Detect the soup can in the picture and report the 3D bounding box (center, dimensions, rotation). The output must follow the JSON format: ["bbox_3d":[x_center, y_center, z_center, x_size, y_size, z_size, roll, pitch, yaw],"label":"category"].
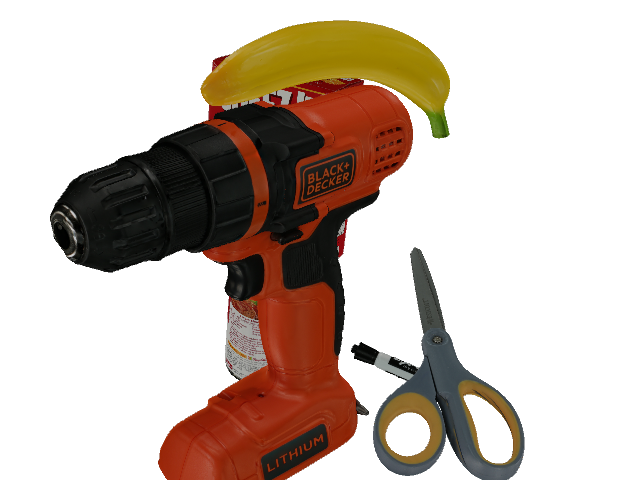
[{"bbox_3d":[-0.048,0.068,0.929,0.068,0.102,0.068,4,35,-3],"label":"soup can"}]

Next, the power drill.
[{"bbox_3d":[-0.035,0.030,0.487,0.184,0.188,0.057,-21,39,-38],"label":"power drill"}]

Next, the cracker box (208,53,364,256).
[{"bbox_3d":[-0.048,-0.091,1.213,0.164,0.214,0.072,18,26,24],"label":"cracker box"}]

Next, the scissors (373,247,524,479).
[{"bbox_3d":[0.059,0.076,0.673,0.096,0.016,0.202,-14,41,-14],"label":"scissors"}]

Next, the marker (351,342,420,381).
[{"bbox_3d":[0.088,0.136,1.115,0.121,0.020,0.020,23,5,11],"label":"marker"}]

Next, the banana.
[{"bbox_3d":[0.016,-0.112,0.707,0.197,0.069,0.037,5,5,-30],"label":"banana"}]
